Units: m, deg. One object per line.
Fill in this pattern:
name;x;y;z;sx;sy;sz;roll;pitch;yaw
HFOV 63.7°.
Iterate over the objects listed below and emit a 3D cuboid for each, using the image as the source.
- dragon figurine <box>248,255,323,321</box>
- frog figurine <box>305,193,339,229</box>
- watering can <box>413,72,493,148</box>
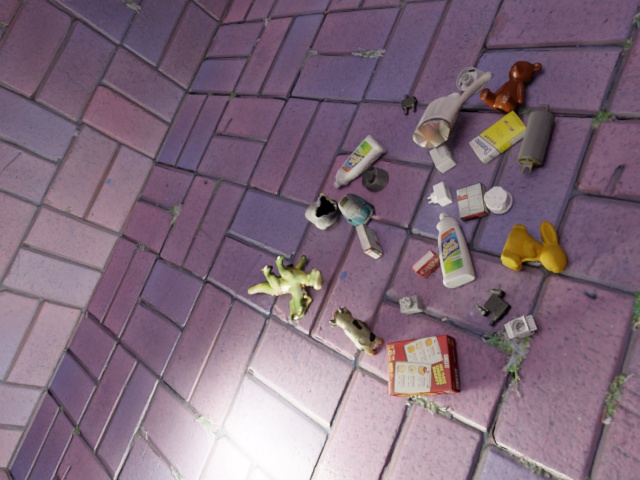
dragon figurine;-0.133;0.206;2.063;0.404;0.122;0.247;-39;56;31
frog figurine;0.006;-0.106;2.109;0.157;0.123;0.140;127;139;-63
watering can;0.450;-0.451;1.819;0.343;0.103;0.229;-30;26;53
